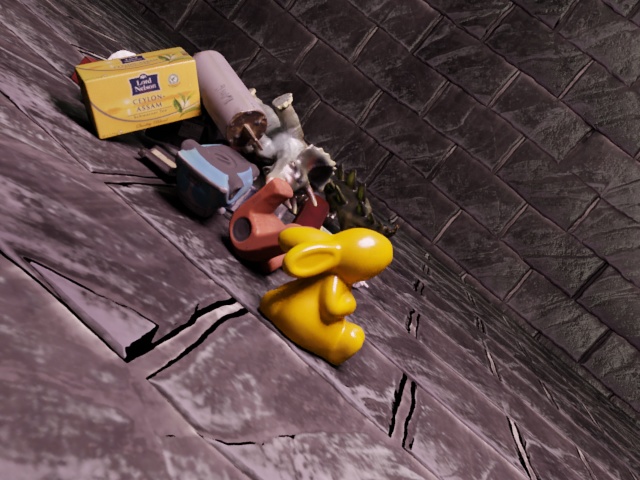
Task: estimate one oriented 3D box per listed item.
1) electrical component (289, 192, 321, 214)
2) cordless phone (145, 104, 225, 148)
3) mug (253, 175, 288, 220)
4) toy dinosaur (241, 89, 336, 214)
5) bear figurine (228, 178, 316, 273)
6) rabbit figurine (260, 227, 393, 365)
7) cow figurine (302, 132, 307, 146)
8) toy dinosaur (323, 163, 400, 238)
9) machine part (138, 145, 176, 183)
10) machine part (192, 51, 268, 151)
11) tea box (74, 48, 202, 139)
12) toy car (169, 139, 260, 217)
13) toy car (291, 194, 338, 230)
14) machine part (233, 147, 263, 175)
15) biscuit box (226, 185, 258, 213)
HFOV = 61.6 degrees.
[{"bbox_3d":[-0.031,-0.116,1.346,0.047,0.119,0.075,33,15,-29],"label":"electrical component"},{"bbox_3d":[-0.230,-0.211,1.015,0.147,0.088,0.184,19,6,11],"label":"cordless phone"},{"bbox_3d":[-0.115,-0.086,1.076,0.107,0.081,0.109,35,-13,-1],"label":"mug"},{"bbox_3d":[-0.092,-0.182,1.038,0.192,0.131,0.405,61,-6,-28],"label":"toy dinosaur"},{"bbox_3d":[-0.047,-0.004,0.849,0.195,0.132,0.120,17,53,-53],"label":"bear figurine"},{"bbox_3d":[0.012,0.047,0.696,0.162,0.173,0.122,39,14,-22],"label":"rabbit figurine"},{"bbox_3d":[-0.079,-0.217,1.263,0.194,0.085,0.127,23,25,-53],"label":"cow figurine"},{"bbox_3d":[0.082,-0.083,1.401,0.472,0.105,0.198,40,-23,50],"label":"toy dinosaur"},{"bbox_3d":[-0.250,-0.130,0.915,0.084,0.039,0.139,31,13,1],"label":"machine part"},{"bbox_3d":[-0.155,-0.233,0.882,0.079,0.079,0.243,22,29,-55],"label":"machine part"},{"bbox_3d":[-0.280,-0.231,0.841,0.068,0.170,0.098,48,-30,40],"label":"tea box"},{"bbox_3d":[-0.170,-0.090,0.829,0.109,0.103,0.162,40,20,0],"label":"toy car"},{"bbox_3d":[-0.031,-0.021,1.027,0.089,0.053,0.202,37,40,-11],"label":"toy car"},{"bbox_3d":[-0.154,-0.161,1.219,0.201,0.087,0.201,30,15,-46],"label":"machine part"},{"bbox_3d":[-0.186,-0.126,1.031,0.059,0.063,0.203,31,14,-39],"label":"biscuit box"}]
